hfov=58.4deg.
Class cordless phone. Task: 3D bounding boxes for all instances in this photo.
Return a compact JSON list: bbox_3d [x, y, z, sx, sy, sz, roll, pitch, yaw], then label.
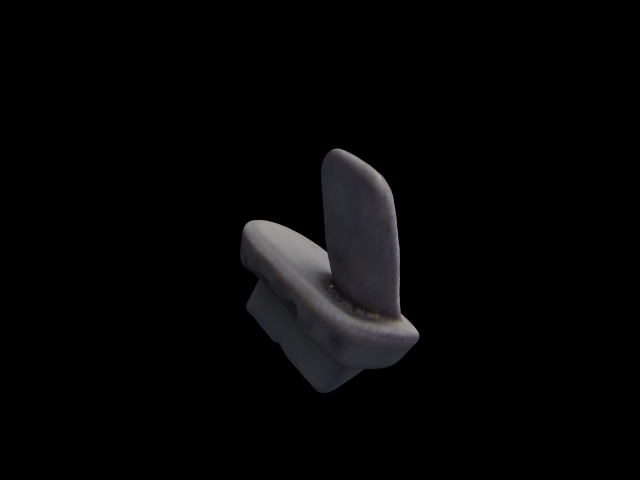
[{"bbox_3d":[0.004,0.001,0.400,0.094,0.185,0.147,-31,50,-30],"label":"cordless phone"}]
